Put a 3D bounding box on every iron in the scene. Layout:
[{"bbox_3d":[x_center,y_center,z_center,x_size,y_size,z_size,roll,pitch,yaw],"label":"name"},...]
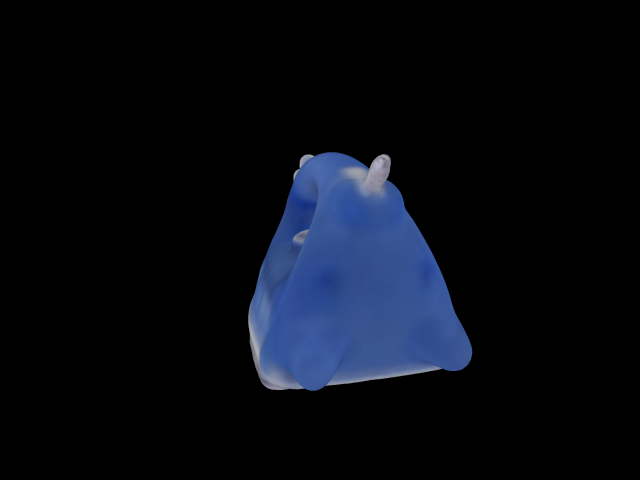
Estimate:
[{"bbox_3d":[0.004,0.001,0.400,0.119,0.141,0.257,-4,14,-15],"label":"iron"}]
